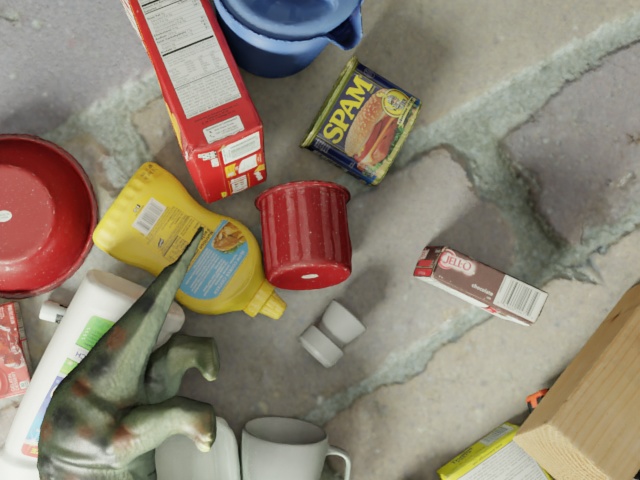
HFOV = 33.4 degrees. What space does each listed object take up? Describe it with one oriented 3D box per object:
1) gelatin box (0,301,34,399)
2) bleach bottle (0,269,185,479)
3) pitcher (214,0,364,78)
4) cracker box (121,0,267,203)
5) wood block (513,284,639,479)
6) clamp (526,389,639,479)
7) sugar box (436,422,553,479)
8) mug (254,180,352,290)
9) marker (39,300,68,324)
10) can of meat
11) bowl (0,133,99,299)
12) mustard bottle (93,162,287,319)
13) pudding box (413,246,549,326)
[{"bbox_3d":[-0.316,0.109,1.014,0.073,0.030,0.089,-12,89,-6],"label":"gelatin box"},{"bbox_3d":[-0.225,0.158,0.996,0.102,0.068,0.251,25,98,-18],"label":"bleach bottle"},{"bbox_3d":[-0.041,-0.225,0.945,0.145,0.243,0.149,3,88,-6],"label":"pitcher"},{"bbox_3d":[-0.118,-0.156,0.957,0.072,0.164,0.214,-23,79,-6],"label":"cracker box"},{"bbox_3d":[0.290,0.137,1.017,0.090,0.091,0.206,42,68,3],"label":"wood block"},{"bbox_3d":[0.276,0.214,1.063,0.120,0.039,0.171,-27,82,-40],"label":"clamp"},{"bbox_3d":[0.202,0.280,1.057,0.093,0.048,0.176,-32,95,-10],"label":"sugar box"},{"bbox_3d":[-0.007,0.001,1.017,0.093,0.117,0.081,-17,68,30],"label":"mug"},{"bbox_3d":[-0.209,0.083,1.031,0.121,0.020,0.020,16,87,-6],"label":"marker"},{"bbox_3d":[0.041,-0.114,1.046,0.084,0.057,0.102,31,86,-7],"label":"can of meat"},{"bbox_3d":[-0.294,-0.024,1.008,0.162,0.055,0.162,0,89,-6],"label":"bowl"},{"bbox_3d":[-0.114,0.016,1.024,0.191,0.058,0.096,35,77,-4],"label":"mustard bottle"},{"bbox_3d":[0.153,0.043,1.036,0.113,0.090,0.039,27,88,-5],"label":"pudding box"}]
